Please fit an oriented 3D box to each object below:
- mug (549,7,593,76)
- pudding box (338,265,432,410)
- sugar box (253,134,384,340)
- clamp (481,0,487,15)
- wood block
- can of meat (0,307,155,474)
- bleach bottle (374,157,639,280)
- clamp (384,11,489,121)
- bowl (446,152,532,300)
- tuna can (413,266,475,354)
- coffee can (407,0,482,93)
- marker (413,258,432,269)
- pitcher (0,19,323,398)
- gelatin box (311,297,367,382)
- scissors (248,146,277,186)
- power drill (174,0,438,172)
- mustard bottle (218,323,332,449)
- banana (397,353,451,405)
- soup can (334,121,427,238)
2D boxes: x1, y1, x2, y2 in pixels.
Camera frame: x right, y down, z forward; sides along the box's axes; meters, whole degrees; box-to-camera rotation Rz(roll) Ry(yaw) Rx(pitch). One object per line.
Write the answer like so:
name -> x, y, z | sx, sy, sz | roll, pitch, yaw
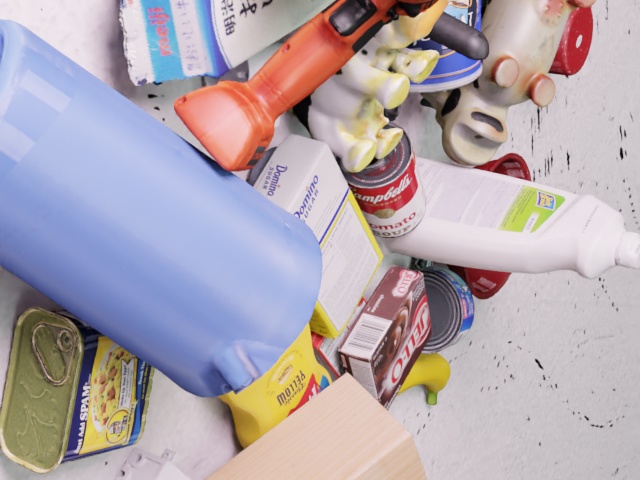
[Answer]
mug -> 0.238, -0.225, 1.149 | 0.117, 0.082, 0.093 | 14, 91, -58
pudding box -> 0.063, 0.094, 0.995 | 0.113, 0.039, 0.090 | -53, 145, -33
sugar box -> -0.006, 0.001, 0.875 | 0.093, 0.048, 0.176 | -60, 147, -21
clamp -> 0.154, -0.250, 1.050 | 0.164, 0.036, 0.210 | 37, 74, -57
wood block -> -0.023, 0.215, 0.855 | 0.206, 0.091, 0.090 | -36, 135, -15
can of meat -> -0.155, 0.094, 0.701 | 0.083, 0.058, 0.102 | -1, 104, -59
bleach bottle -> 0.168, -0.010, 0.971 | 0.102, 0.251, 0.068 | -58, 144, -25
clamp -> 0.055, -0.185, 0.838 | 0.171, 0.120, 0.039 | 58, 39, -13
bowl -> 0.172, -0.020, 1.157 | 0.161, 0.055, 0.162 | -28, 125, -49
tuna can -> 0.111, 0.069, 1.073 | 0.033, 0.086, 0.086 | -9, 110, -57
coffee can -> 0.085, -0.208, 0.901 | 0.102, 0.103, 0.140 | -36, 131, -45
marker -> 0.107, 0.023, 1.110 | 0.020, 0.020, 0.121 | -1, 104, -57
pitcher -> -0.122, -0.021, 0.622 | 0.242, 0.149, 0.145 | 39, 67, -40
gelatin box -> 0.016, 0.083, 0.983 | 0.073, 0.030, 0.089 | -61, 148, -20
scissors -> -0.006, -0.085, 0.892 | 0.201, 0.016, 0.096 | -63, 149, -17
power drill -> 0.004, -0.118, 0.622 | 0.188, 0.057, 0.184 | -39, -179, 5
mustard bottle -> -0.033, 0.136, 0.904 | 0.096, 0.058, 0.191 | -48, 140, -26
banana -> 0.095, 0.149, 1.126 | 0.197, 0.037, 0.069 | 9, 94, -58
soup can -> 0.055, -0.052, 0.937 | 0.068, 0.069, 0.102 | -63, 157, -18
